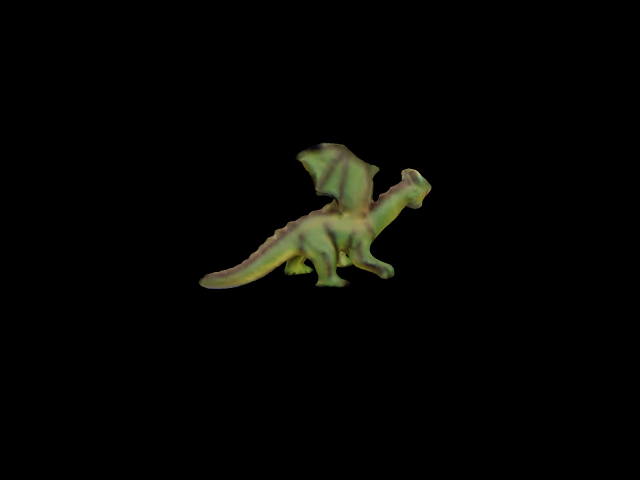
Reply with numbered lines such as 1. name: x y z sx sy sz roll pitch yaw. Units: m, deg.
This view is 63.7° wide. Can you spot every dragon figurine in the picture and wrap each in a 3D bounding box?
1. dragon figurine: 0.003 -0.043 0.850 0.411 0.239 0.124 -6 20 -16
